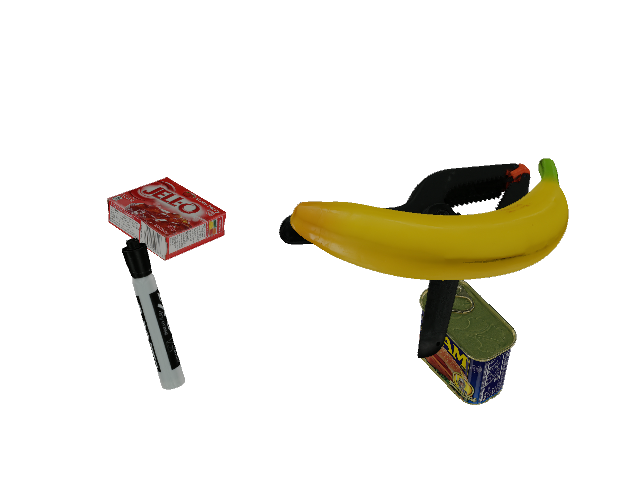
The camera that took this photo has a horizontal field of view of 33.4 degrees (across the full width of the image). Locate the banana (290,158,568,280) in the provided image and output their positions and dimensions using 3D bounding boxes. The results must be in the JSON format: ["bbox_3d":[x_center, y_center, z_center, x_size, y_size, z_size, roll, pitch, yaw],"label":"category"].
[{"bbox_3d":[0.078,-0.006,0.618,0.197,0.037,0.070,-10,43,-32],"label":"banana"}]

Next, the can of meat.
[{"bbox_3d":[0.142,0.102,1.059,0.057,0.084,0.102,-27,52,-22],"label":"can of meat"}]

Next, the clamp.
[{"bbox_3d":[0.096,0.001,0.832,0.209,0.036,0.165,-24,53,-26],"label":"clamp"}]

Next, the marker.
[{"bbox_3d":[-0.127,0.056,0.810,0.020,0.121,0.020,-12,18,4],"label":"marker"}]

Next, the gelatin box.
[{"bbox_3d":[-0.145,-0.023,1.000,0.089,0.030,0.073,31,39,34],"label":"gelatin box"}]
